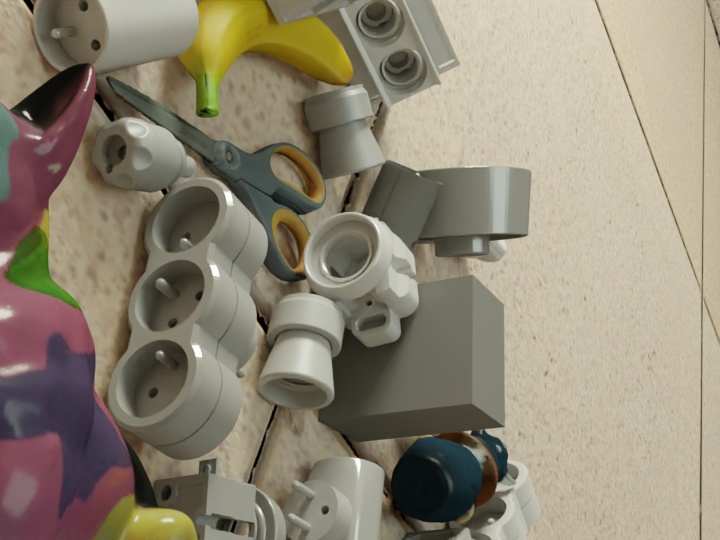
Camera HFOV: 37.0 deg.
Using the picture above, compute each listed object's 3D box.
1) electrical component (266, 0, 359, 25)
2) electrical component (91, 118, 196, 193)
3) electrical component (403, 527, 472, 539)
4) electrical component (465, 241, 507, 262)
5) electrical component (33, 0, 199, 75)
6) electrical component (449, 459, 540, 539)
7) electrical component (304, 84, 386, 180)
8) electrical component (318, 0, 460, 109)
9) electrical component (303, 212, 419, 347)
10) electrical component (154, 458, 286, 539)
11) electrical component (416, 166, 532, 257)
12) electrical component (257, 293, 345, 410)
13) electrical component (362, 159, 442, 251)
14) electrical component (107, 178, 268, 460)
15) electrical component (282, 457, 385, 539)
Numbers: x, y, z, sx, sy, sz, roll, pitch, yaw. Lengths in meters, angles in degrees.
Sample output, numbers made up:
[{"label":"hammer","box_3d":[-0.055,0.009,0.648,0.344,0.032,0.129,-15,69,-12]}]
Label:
[{"label":"electrical component","box_3d":[-0.047,-0.251,0.645,0.186,0.060,0.105,61,30,-6]},{"label":"electrical component","box_3d":[-0.104,-0.055,0.539,0.061,0.035,0.035,6,75,-64]},{"label":"electrical component","box_3d":[0.047,0.224,0.715,0.083,0.047,0.075,-26,103,-63]},{"label":"electrical component","box_3d":[0.094,-0.033,0.900,0.081,0.043,0.043,38,48,-52]},{"label":"electrical component","box_3d":[-0.122,-0.138,0.523,0.077,0.043,0.079,-34,111,-61]},{"label":"electrical component","box_3d":[0.104,0.215,0.822,0.138,0.052,0.073,-53,127,-56]},{"label":"electrical component","box_3d":[-0.011,-0.092,0.719,0.045,0.045,0.055,-29,106,-62]},{"label":"electrical component","box_3d":[0.011,-0.187,0.772,0.063,0.079,0.121,-100,164,-56]},{"label":"electrical component","box_3d":[0.000,0.000,0.662,0.057,0.058,0.078,47,33,-54]},{"label":"electrical component","box_3d":[-0.070,0.128,0.529,0.055,0.048,0.066,27,56,-48]},{"label":"electrical component","box_3d":[0.075,-0.041,0.804,0.108,0.108,0.060,1,86,-62]},{"label":"electrical component","box_3d":[-0.034,0.047,0.626,0.045,0.045,0.055,49,40,-45]},{"label":"electrical component","box_3d":[0.021,-0.031,0.744,0.043,0.043,0.081,6,110,-62]},{"label":"electrical component","box_3d":[-0.076,0.030,0.542,0.073,0.052,0.138,50,40,-50]},{"label":"electrical component","box_3d":[-0.019,0.145,0.619,0.079,0.044,0.077,45,43,-47]}]
